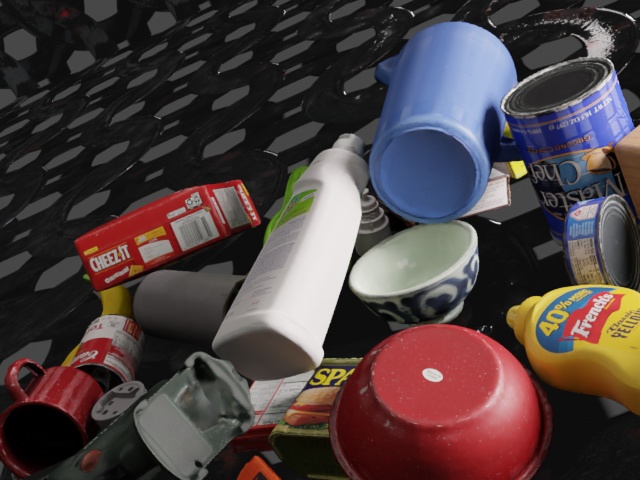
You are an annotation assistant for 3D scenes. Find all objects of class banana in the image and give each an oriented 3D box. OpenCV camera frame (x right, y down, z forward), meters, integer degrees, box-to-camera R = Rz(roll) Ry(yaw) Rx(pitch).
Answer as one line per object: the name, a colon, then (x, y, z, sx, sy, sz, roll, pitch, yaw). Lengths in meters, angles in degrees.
banana: (-0.250, 0.099, 1.229, 0.069, 0.037, 0.198, -9, 29, 2)

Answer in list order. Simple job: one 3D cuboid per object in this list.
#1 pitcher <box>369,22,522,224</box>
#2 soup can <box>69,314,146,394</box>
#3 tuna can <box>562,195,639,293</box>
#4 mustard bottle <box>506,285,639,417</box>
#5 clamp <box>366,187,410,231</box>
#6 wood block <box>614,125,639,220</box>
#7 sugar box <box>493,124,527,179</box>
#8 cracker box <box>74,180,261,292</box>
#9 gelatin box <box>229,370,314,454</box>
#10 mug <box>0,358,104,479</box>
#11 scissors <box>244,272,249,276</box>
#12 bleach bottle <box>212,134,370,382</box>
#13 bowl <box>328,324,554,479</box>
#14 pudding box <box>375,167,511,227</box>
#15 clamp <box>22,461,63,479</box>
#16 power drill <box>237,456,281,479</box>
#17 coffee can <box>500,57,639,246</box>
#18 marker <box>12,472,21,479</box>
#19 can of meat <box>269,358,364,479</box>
pitcher: (0.130, -0.113, 1.038, 0.149, 0.145, 0.242, -28, 19, 25)
soup can: (-0.221, 0.130, 1.104, 0.068, 0.068, 0.102, -22, 23, 13)
tuna can: (0.227, 0.009, 0.852, 0.034, 0.086, 0.086, -11, 28, 37)
mustard bottle: (0.207, 0.073, 0.773, 0.096, 0.058, 0.192, -39, 25, -22)
clamp: (0.067, -0.046, 1.196, 0.120, 0.039, 0.171, -25, 23, 1)
wood block: (0.347, -0.050, 0.840, 0.090, 0.091, 0.206, -36, 25, -19)
sugar box: (0.200, -0.121, 1.205, 0.093, 0.048, 0.176, -33, 25, -15)
cracker box: (-0.173, -0.010, 1.256, 0.164, 0.072, 0.213, -23, 2, 8)
gelatin box: (-0.031, 0.144, 0.918, 0.073, 0.030, 0.089, -11, 28, 31)
mug: (-0.260, 0.164, 1.019, 0.093, 0.117, 0.081, -28, 17, 16)
scissors: (-0.025, 0.014, 1.203, 0.096, 0.016, 0.201, 0, 35, 44)
bleach bottle: (-0.006, 0.001, 0.937, 0.103, 0.068, 0.250, -22, 35, 47)
bowl: (0.083, 0.112, 0.755, 0.162, 0.055, 0.162, -6, 42, 5)
pudding box: (0.125, -0.052, 1.100, 0.113, 0.039, 0.090, -17, 28, -19)
clamp: (-0.290, 0.259, 0.948, 0.209, 0.036, 0.165, -37, 24, -27)
power drill: (-0.096, 0.238, 0.759, 0.187, 0.057, 0.185, -37, 28, -15)
coffee can: (0.234, -0.077, 0.954, 0.103, 0.140, 0.103, -23, 23, 10)
marker: (-0.285, 0.202, 1.084, 0.020, 0.020, 0.121, -21, 24, 14)
can of meat: (0.021, 0.141, 0.835, 0.102, 0.057, 0.083, -6, 33, 40)
